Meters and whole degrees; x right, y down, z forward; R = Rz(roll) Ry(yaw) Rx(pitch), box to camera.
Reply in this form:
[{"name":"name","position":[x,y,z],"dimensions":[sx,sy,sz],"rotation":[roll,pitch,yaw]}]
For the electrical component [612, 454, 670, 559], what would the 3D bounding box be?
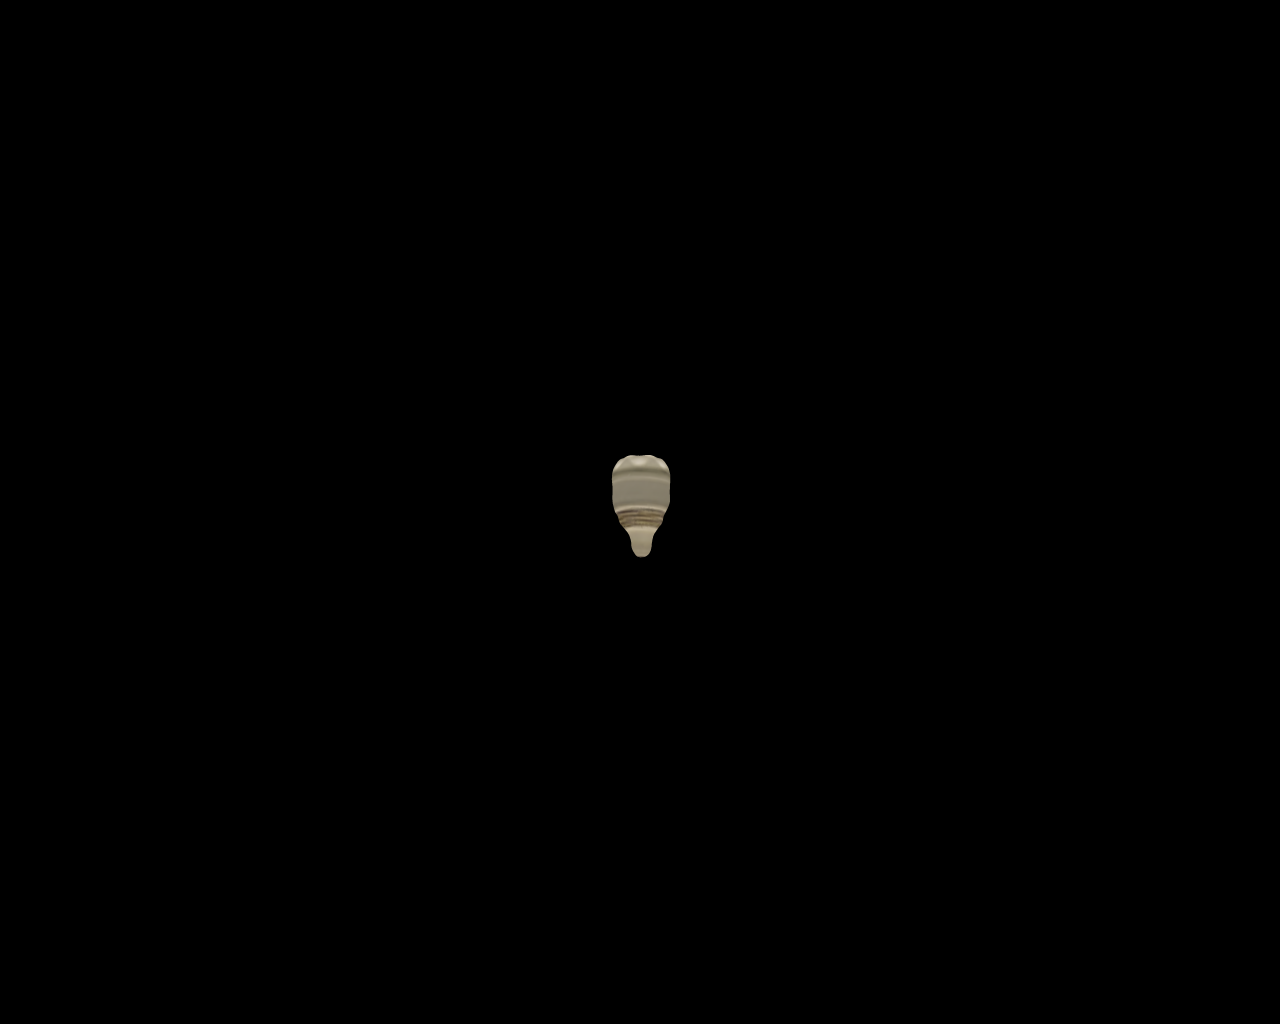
[{"name":"electrical component","position":[0.001,-0.003,0.650],"dimensions":[0.035,0.061,0.035],"rotation":[0,-10,0]}]
